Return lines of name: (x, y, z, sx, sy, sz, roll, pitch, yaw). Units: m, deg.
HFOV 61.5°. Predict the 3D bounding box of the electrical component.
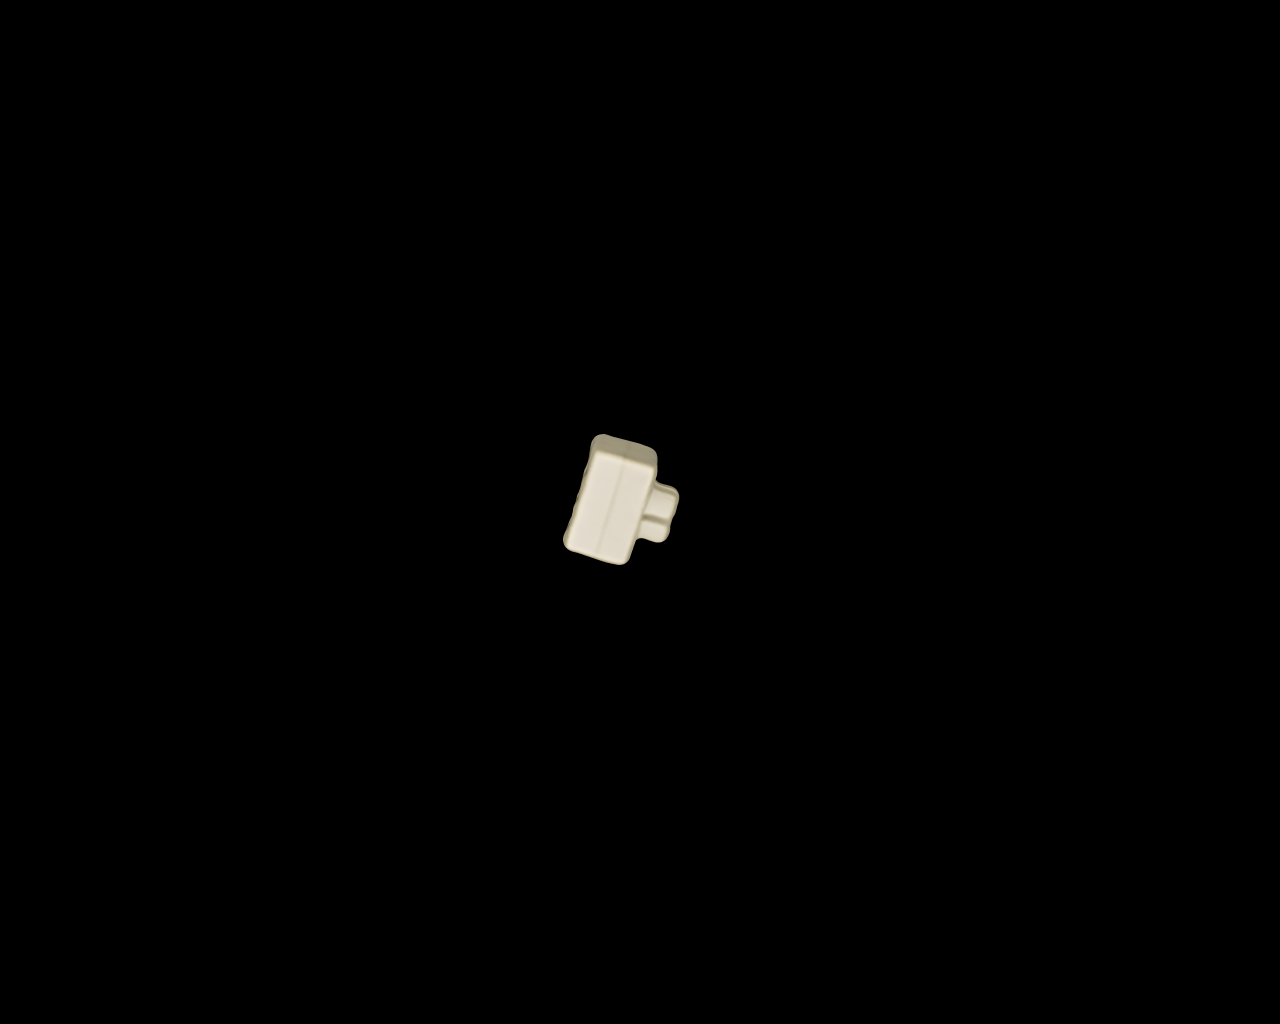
electrical component: (0.001, -0.003, 0.650, 0.077, 0.065, 0.047, 17, 16, -5)
